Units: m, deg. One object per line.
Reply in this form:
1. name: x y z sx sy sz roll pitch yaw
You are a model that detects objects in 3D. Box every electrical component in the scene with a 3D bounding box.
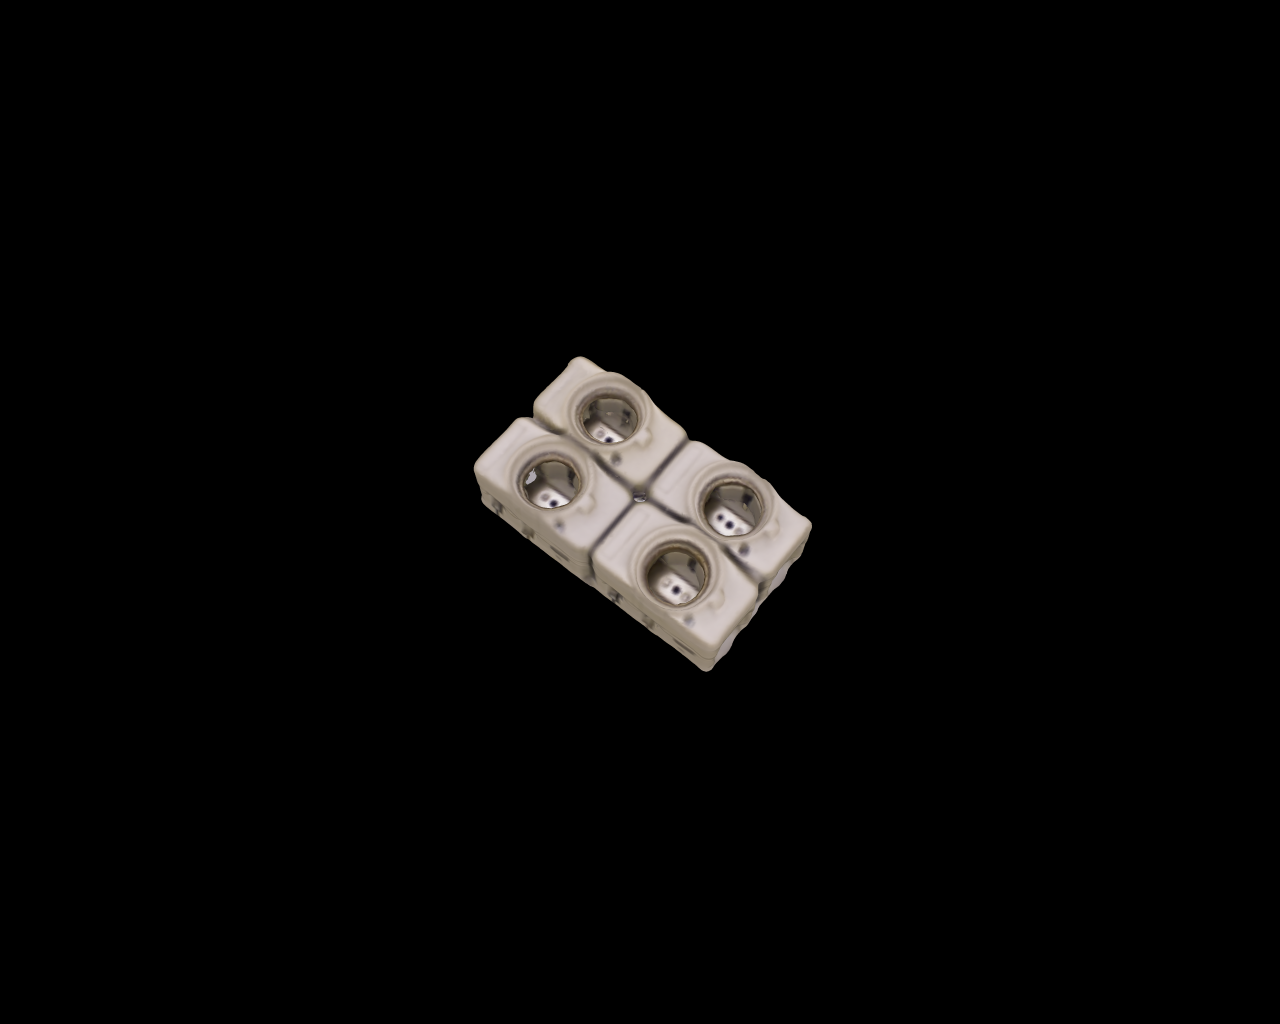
1. electrical component: 0.001 -0.003 0.650 0.186 0.105 0.060 37 -19 15
